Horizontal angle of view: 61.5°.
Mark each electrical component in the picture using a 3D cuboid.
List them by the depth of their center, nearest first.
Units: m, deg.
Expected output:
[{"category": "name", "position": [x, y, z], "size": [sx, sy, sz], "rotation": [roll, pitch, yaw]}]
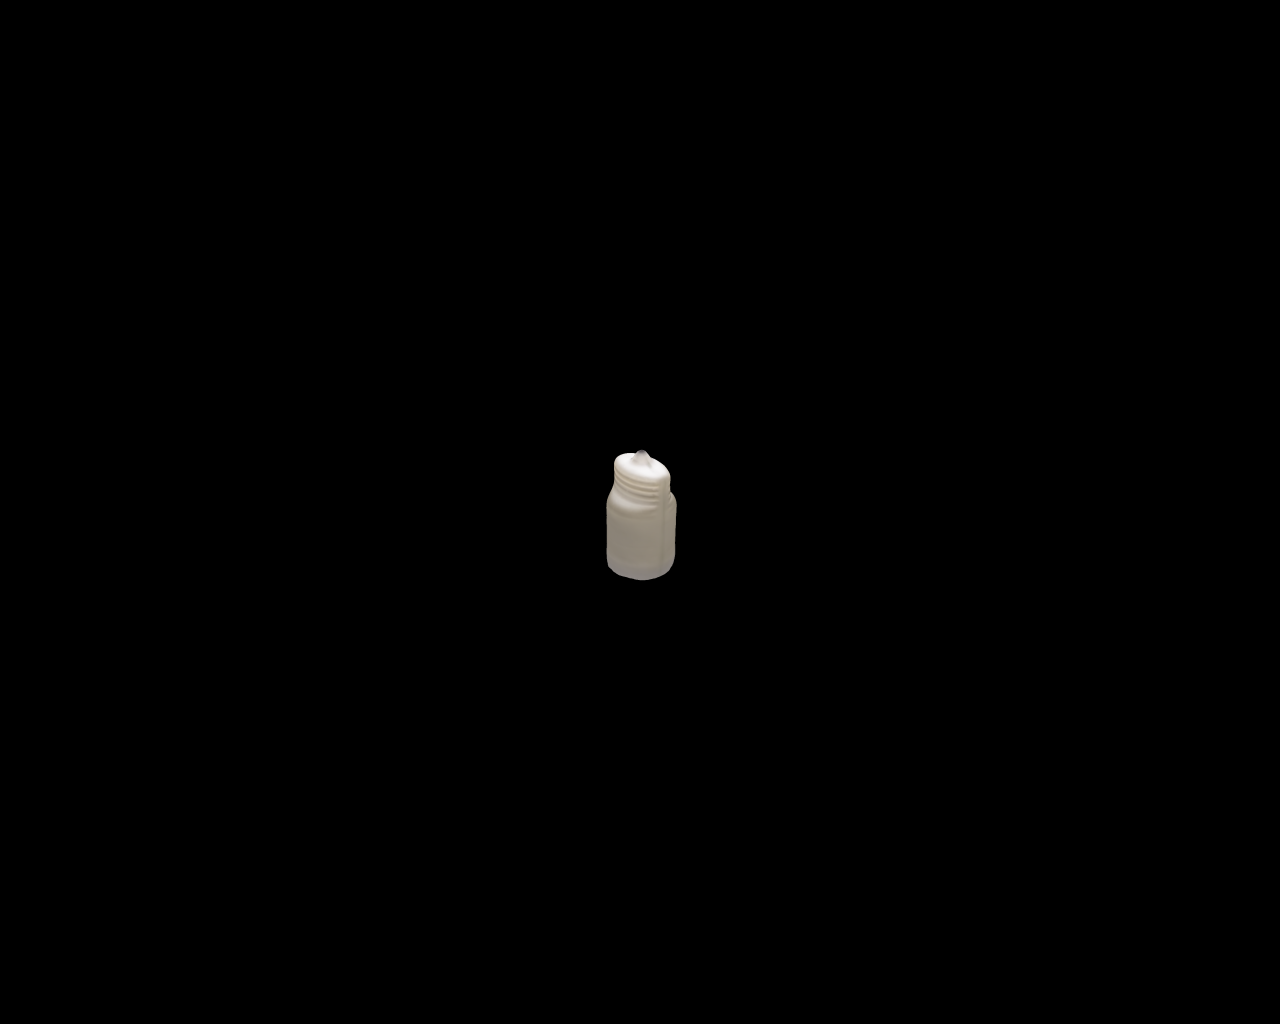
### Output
[{"category": "electrical component", "position": [0.001, -0.003, 0.650], "size": [0.043, 0.080, 0.043], "rotation": [0, 30, 0]}]
